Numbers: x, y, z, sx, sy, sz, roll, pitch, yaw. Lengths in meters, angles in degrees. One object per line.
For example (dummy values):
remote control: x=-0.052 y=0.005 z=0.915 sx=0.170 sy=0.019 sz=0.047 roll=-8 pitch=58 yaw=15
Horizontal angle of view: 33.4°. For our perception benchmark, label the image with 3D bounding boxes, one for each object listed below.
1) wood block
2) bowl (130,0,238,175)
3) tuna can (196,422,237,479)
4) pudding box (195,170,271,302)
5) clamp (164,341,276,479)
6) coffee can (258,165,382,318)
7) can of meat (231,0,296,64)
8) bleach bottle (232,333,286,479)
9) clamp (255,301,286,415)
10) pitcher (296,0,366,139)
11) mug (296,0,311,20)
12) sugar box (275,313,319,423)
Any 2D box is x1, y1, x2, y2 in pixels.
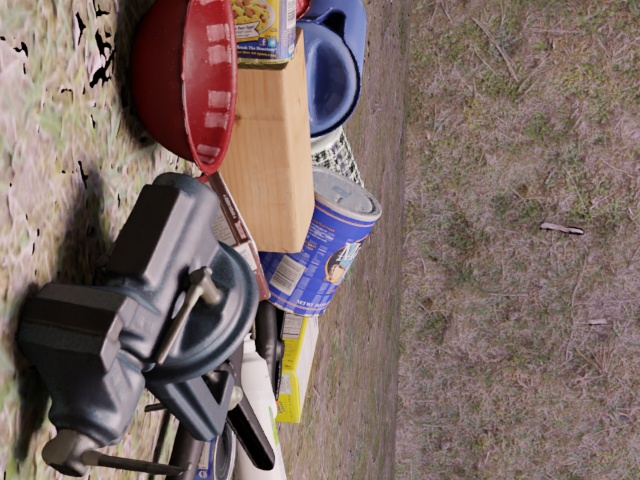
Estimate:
wood block: x=-0.061 y=-0.096 z=1.046 sx=0.090 sy=0.091 sz=0.206 roll=-74 pitch=164 yaw=-51
bowl: x=-0.110 y=-0.133 z=0.846 sx=0.162 sy=0.055 sz=0.162 roll=4 pitch=90 yaw=-80
tuna can: x=-0.108 y=0.208 z=1.042 sx=0.086 sy=0.034 sz=0.086 roll=3 pitch=90 yaw=-80
pudding box: x=-0.085 y=0.001 z=0.985 sx=0.113 sy=0.039 sz=0.090 roll=80 pitch=-15 yaw=-60
clamp: x=-0.094 y=0.131 z=0.991 sx=0.164 sy=0.036 sz=0.210 roll=15 pitch=69 yaw=-62
coffee can: x=-0.008 y=0.001 z=1.200 sx=0.140 sy=0.103 sz=0.102 roll=-61 pitch=180 yaw=22
can of meat: x=-0.070 y=-0.200 z=0.930 sx=0.057 sy=0.102 sz=0.084 roll=-64 pitch=157 yaw=-67
bleach bottle: x=-0.069 y=0.224 z=1.129 sx=0.102 sy=0.068 sz=0.251 roll=137 pitch=-55 yaw=-85
clamp: x=-0.059 y=0.123 z=1.291 sx=0.120 sy=0.039 sz=0.171 roll=-35 pitch=131 yaw=-71
pitcher: x=-0.015 y=-0.211 z=1.223 sx=0.242 sy=0.149 sz=0.145 roll=-75 pitch=150 yaw=-62
mug: x=-0.069 y=-0.247 z=0.998 sx=0.117 sy=0.093 sz=0.081 roll=-37 pitch=136 yaw=-28
sugar box: x=-0.036 y=0.147 z=1.417 sx=0.176 sy=0.048 sz=0.093 roll=-80 pitch=169 yaw=-53
